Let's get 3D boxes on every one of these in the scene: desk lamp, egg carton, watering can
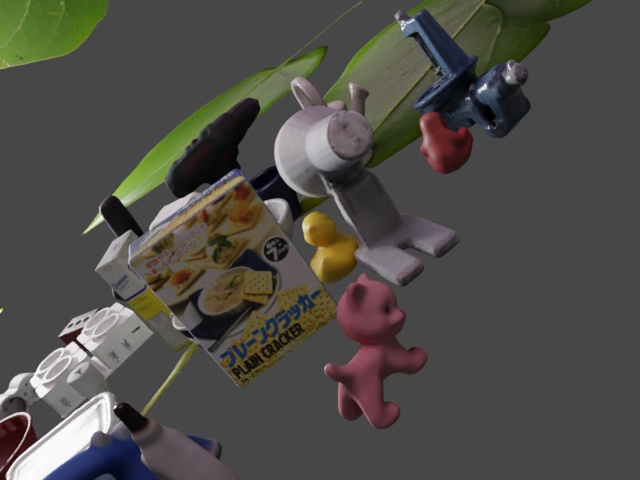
[{"bbox_3d":[0.047,-0.073,0.730,0.118,0.214,0.202,-40,26,-11],"label":"desk lamp"},{"bbox_3d":[-0.306,-0.046,1.277,0.150,0.069,0.107,-23,28,23],"label":"egg carton"},{"bbox_3d":[0.015,-0.219,1.050,0.173,0.194,0.100,-47,28,-25],"label":"watering can"}]

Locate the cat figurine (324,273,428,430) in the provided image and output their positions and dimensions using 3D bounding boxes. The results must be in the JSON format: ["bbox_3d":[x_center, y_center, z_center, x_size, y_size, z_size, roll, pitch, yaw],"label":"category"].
[{"bbox_3d":[0.044,0.095,0.552,0.067,0.118,0.128,-8,36,43],"label":"cat figurine"}]

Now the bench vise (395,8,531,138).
[{"bbox_3d":[0.212,-0.262,0.860,0.206,0.220,0.122,-9,36,43],"label":"bench vise"}]

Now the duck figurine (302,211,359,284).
[{"bbox_3d":[0.007,0.003,0.796,0.077,0.086,0.104,-26,26,17],"label":"duck figurine"}]

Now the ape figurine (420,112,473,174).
[{"bbox_3d":[0.180,-0.150,0.851,0.077,0.092,0.076,-9,35,42],"label":"ape figurine"}]

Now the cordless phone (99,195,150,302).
[{"bbox_3d":[-0.390,0.015,1.134,0.094,0.185,0.147,-19,29,29],"label":"cordless phone"}]

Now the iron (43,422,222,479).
[{"bbox_3d":[-0.217,0.262,0.542,0.118,0.142,0.259,-3,40,48],"label":"iron"}]

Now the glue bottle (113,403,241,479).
[{"bbox_3d":[-0.120,0.198,0.501,0.078,0.173,0.037,-11,34,40],"label":"glue bottle"}]

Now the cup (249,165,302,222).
[{"bbox_3d":[-0.087,-0.067,1.022,0.117,0.095,0.091,-25,27,19],"label":"cup"}]

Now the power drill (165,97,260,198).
[{"bbox_3d":[-0.163,-0.126,1.083,0.229,0.209,0.075,-33,25,3],"label":"power drill"}]

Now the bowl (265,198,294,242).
[{"bbox_3d":[-0.103,0.011,0.928,0.167,0.075,0.167,-27,26,15],"label":"bowl"}]
